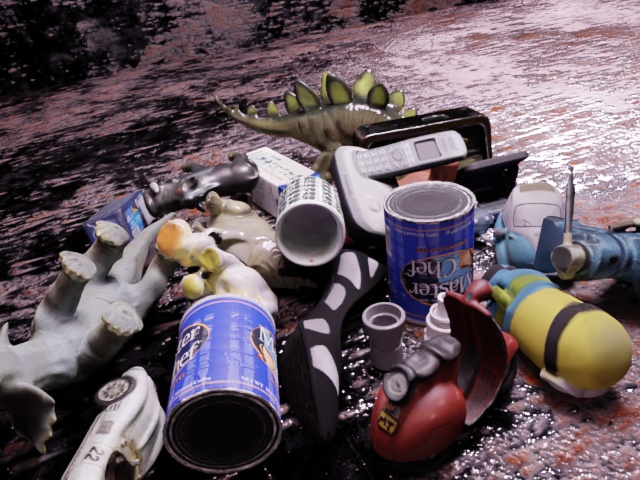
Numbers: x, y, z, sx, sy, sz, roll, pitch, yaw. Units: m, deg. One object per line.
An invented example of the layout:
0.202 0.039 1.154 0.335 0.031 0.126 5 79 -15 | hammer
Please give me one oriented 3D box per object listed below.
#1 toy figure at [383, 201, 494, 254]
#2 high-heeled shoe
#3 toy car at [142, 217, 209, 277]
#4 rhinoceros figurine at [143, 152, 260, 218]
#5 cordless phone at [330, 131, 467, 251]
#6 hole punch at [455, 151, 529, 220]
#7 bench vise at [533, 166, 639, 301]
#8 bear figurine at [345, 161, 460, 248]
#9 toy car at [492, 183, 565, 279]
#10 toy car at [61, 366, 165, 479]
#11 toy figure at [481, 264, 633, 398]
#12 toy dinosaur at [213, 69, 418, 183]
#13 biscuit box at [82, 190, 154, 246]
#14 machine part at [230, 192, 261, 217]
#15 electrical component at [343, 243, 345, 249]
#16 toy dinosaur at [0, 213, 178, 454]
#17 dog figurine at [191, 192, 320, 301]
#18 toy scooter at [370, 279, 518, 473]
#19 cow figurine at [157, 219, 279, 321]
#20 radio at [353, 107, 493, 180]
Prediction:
0.165 -0.013 0.752 0.154 0.064 0.058 -13 21 -5 | toy figure
0.032 0.104 0.588 0.145 0.086 0.249 5 43 -19 | high-heeled shoe
-0.248 0.018 0.815 0.089 0.053 0.202 -8 20 46 | toy car
-0.192 -0.084 0.881 0.190 0.073 0.112 -18 29 -13 | rhinoceros figurine
0.114 -0.070 0.709 0.184 0.088 0.147 -16 59 2 | cordless phone
0.263 -0.077 0.838 0.142 0.092 0.116 -17 1 -10 | hole punch
0.354 0.024 0.542 0.223 0.128 0.241 13 5 -38 | bench vise
0.095 -0.070 0.809 0.196 0.131 0.120 -9 30 -14 | bear figurine
0.284 -0.023 0.702 0.109 0.102 0.162 3 33 18 | toy car
-0.180 0.196 0.461 0.056 0.073 0.202 -6 29 10 | toy car
0.227 0.081 0.544 0.082 0.089 0.180 -18 33 -7 | toy figure
0.030 -0.210 0.996 0.472 0.198 0.105 1 23 11 | toy dinosaur
-0.315 -0.029 0.854 0.063 0.059 0.203 -21 16 -4 | biscuit box
-0.138 -0.044 0.913 0.084 0.039 0.139 -16 31 2 | machine part
-0.002 -0.002 0.773 0.094 0.021 0.063 -10 66 41 | electrical component
-0.265 0.091 0.618 0.192 0.131 0.405 -49 5 14 | toy dinosaur
-0.070 0.008 0.757 0.191 0.121 0.172 7 39 2 | dog figurine
0.115 0.111 0.476 0.184 0.135 0.075 -28 36 -29 | toy scooter
-0.117 0.039 0.646 0.068 0.167 0.098 -44 -9 17 | cow figurine
0.172 -0.140 0.906 0.230 0.130 0.073 -12 27 -7 | radio
